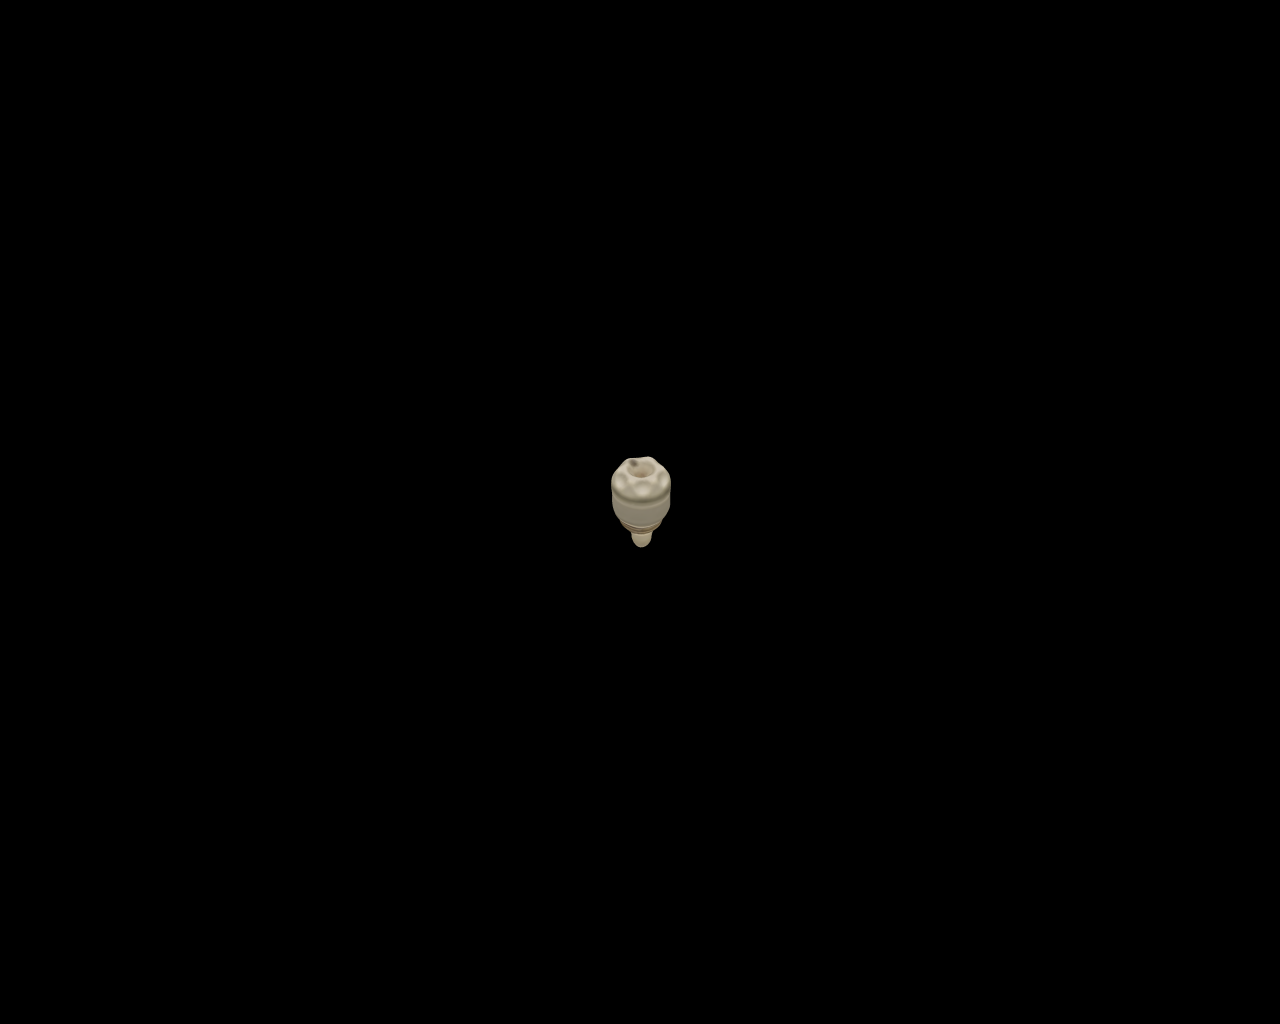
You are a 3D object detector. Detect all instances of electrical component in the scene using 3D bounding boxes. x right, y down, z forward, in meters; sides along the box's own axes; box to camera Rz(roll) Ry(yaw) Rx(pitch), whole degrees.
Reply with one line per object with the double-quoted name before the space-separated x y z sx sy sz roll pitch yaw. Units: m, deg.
"electrical component" 0.001 -0.003 0.650 0.035 0.061 0.035 0 40 0
